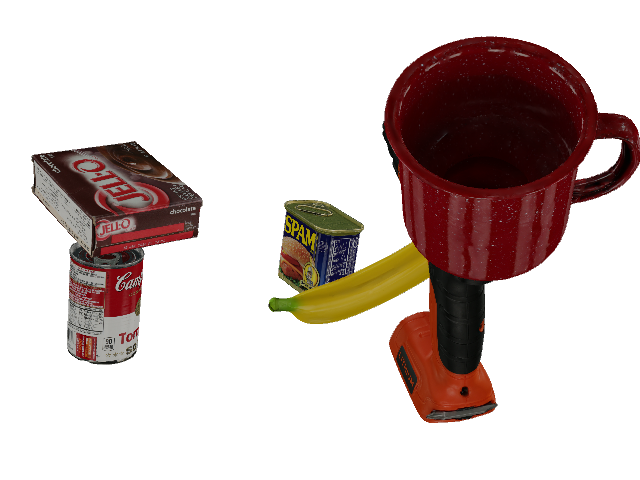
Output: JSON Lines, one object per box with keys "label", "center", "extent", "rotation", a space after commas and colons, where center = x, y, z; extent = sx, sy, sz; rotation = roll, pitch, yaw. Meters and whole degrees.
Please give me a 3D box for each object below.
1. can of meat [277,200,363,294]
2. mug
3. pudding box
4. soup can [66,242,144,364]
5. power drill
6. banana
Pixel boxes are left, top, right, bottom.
{"label": "can of meat", "center": [-0.003, 0.011, 1.143], "extent": [0.057, 0.084, 0.102], "rotation": [-3, 21, -30]}
{"label": "mug", "center": [0.090, -0.036, 0.501], "extent": [0.117, 0.093, 0.081], "rotation": [-7, -34, 3]}
{"label": "pudding box", "center": [-0.157, -0.034, 0.812], "extent": [0.089, 0.039, 0.114], "rotation": [-11, 32, -36]}
{"label": "soup can", "center": [-0.202, 0.056, 0.998], "extent": [0.068, 0.102, 0.068], "rotation": [6, 21, -3]}
{"label": "power drill", "center": [0.080, 0.016, 0.734], "extent": [0.057, 0.188, 0.184], "rotation": [-8, 34, -9]}
{"label": "banana", "center": [0.055, 0.031, 0.932], "extent": [0.198, 0.037, 0.069], "rotation": [-26, -15, 9]}
